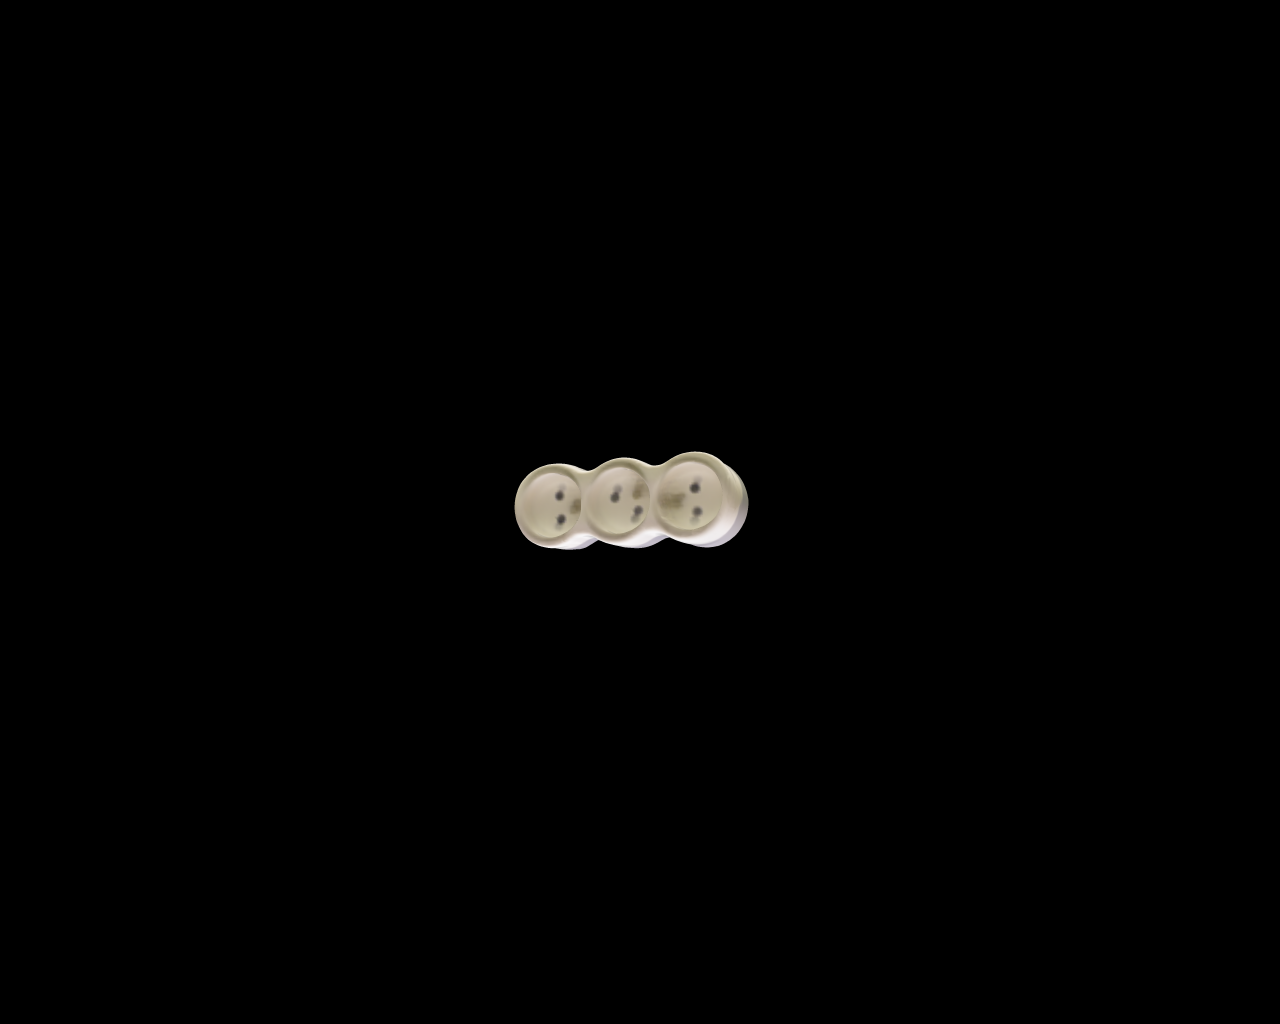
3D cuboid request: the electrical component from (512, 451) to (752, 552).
[{"bbox_3d":[0.001,-0.003,0.650,0.138,0.052,0.074,-3,-7,22],"label":"electrical component"}]
